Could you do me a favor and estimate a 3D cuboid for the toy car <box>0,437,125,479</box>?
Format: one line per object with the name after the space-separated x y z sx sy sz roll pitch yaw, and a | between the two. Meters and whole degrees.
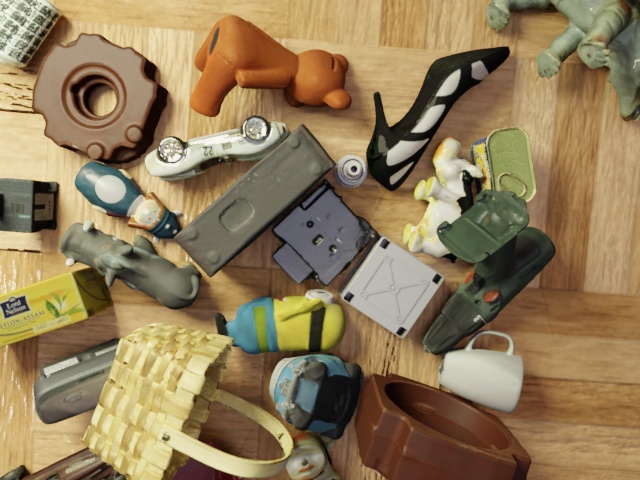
-0.368 0.344 0.777 0.202 0.053 0.089 -25 91 1 | toy car

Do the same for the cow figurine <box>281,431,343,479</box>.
0.005 0.356 0.761 0.085 0.127 0.194 -22 108 1 | cow figurine

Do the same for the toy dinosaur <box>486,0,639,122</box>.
0.341 -0.342 0.725 0.192 0.131 0.405 -36 86 -16 | toy dinosaur

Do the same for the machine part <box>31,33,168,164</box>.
-0.305 -0.195 0.745 0.179 0.056 0.179 0 92 -1 | machine part

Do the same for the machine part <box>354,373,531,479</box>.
0.151 0.263 0.707 0.201 0.201 0.087 21 95 -3 | machine part

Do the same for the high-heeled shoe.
0.173 -0.171 0.755 0.249 0.086 0.145 -23 117 -10 | high-heeled shoe

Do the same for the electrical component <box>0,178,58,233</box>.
-0.401 -0.047 0.720 0.048 0.119 0.074 3 91 -2 | electrical component

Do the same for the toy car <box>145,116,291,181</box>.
-0.139 -0.124 0.743 0.202 0.073 0.056 -13 90 0 | toy car

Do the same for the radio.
-0.084 -0.052 0.719 0.229 0.131 0.073 -43 95 2 | radio

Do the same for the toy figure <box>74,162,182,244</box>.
-0.265 -0.050 0.753 0.154 0.058 0.064 33 107 -7 | toy figure

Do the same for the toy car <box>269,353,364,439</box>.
-0.017 0.207 0.744 0.103 0.161 0.109 10 80 38 | toy car

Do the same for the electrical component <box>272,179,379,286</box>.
-0.002 -0.002 0.761 0.115 0.058 0.134 45 91 -1 | electrical component

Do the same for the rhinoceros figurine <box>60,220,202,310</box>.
-0.256 0.039 0.732 0.190 0.112 0.073 29 95 -11 | rhinoceros figurine

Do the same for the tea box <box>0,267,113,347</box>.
-0.390 0.094 0.739 0.170 0.098 0.068 -19 94 -1 | tea box

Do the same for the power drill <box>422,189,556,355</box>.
0.213 0.045 0.709 0.232 0.086 0.207 -38 136 -5 | power drill

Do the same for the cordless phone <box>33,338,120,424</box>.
-0.301 0.243 0.745 0.146 0.089 0.184 -19 104 -29 | cordless phone

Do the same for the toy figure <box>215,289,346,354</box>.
-0.054 0.121 0.757 0.180 0.082 0.089 -11 105 -5 | toy figure

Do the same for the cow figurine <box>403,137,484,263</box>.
0.185 -0.055 0.756 0.098 0.068 0.167 16 96 -7 | cow figurine

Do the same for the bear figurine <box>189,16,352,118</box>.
-0.062 -0.221 0.733 0.196 0.132 0.120 14 56 -30 | bear figurine

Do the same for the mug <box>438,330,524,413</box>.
0.228 0.182 0.766 0.107 0.081 0.109 11 97 7 | mug
